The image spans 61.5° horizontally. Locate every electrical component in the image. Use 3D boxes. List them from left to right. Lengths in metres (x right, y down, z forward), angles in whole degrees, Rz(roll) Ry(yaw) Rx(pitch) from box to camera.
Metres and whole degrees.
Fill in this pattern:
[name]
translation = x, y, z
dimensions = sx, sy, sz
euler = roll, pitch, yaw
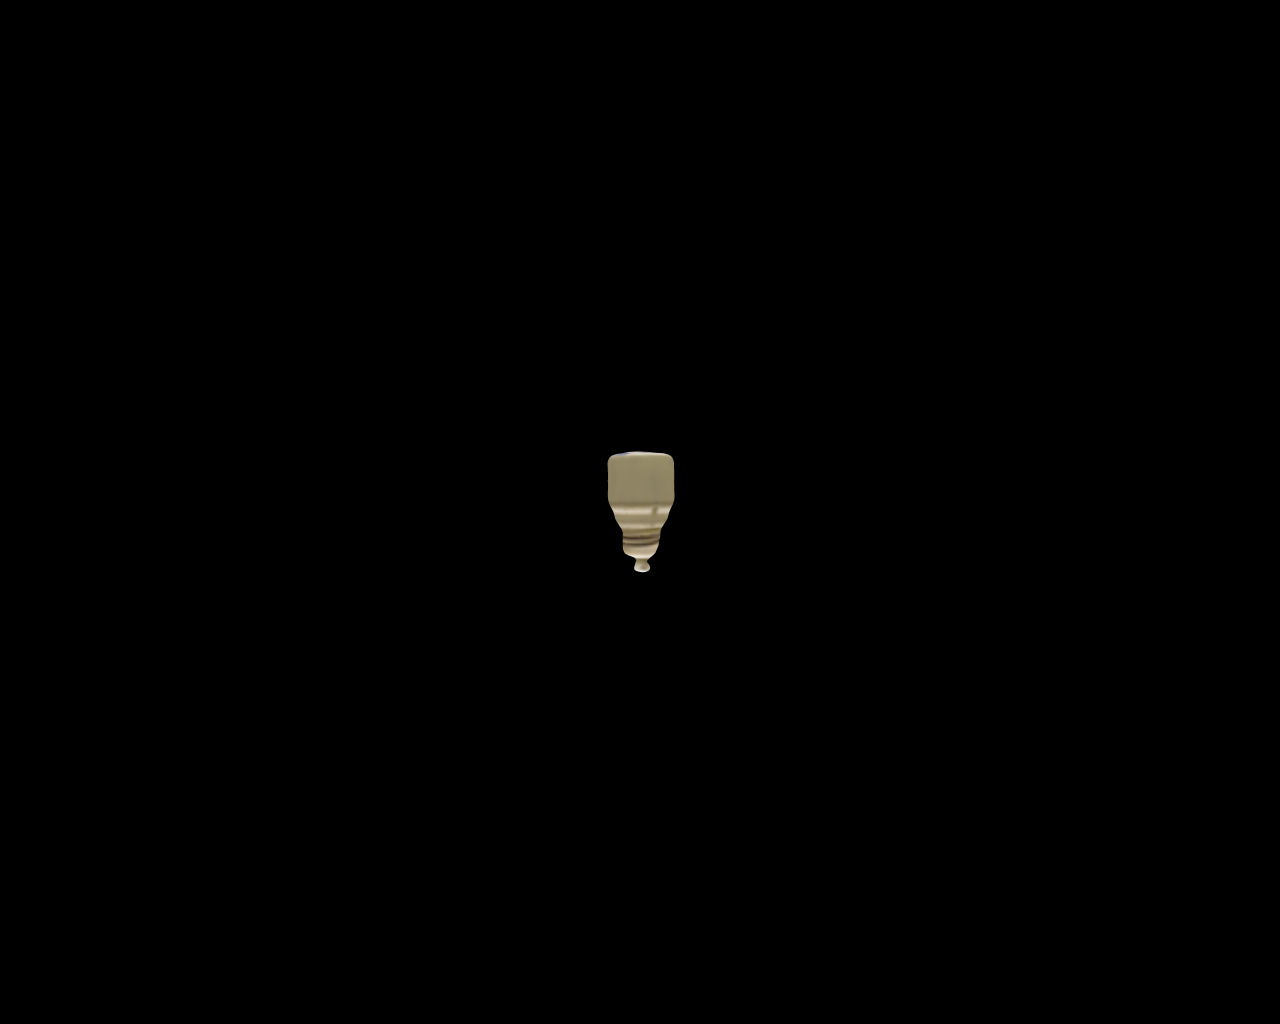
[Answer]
[electrical component]
translation = 0.001, -0.003, 0.650
dimensions = 0.040, 0.078, 0.040
euler = 0, 2, 0
